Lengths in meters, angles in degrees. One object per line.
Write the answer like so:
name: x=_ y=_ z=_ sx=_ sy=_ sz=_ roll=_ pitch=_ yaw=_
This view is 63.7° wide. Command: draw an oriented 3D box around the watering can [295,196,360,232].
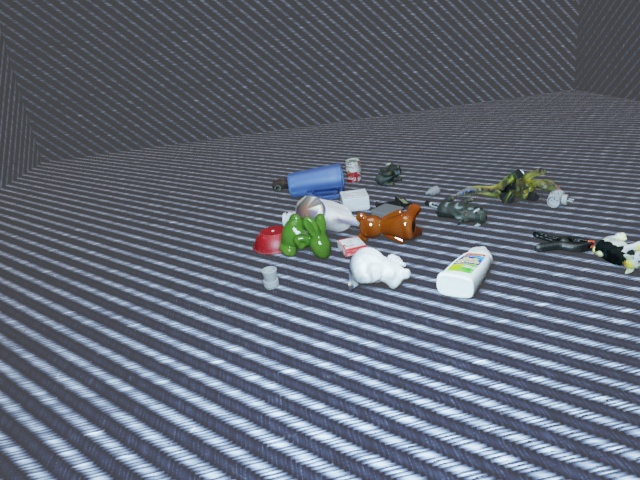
watering can: x=0.006 y=-0.093 z=1.855 sx=0.223 sy=0.104 sz=0.349 roll=14 pitch=1 yaw=-38

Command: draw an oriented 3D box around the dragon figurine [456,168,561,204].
dragon figurine: x=0.700 y=-0.190 z=1.934 sx=0.410 sy=0.122 sz=0.242 roll=-3 pitch=-1 yaw=5

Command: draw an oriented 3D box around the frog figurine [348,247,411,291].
frog figurine: x=0.165 y=0.078 z=1.422 sx=0.159 sy=0.123 sz=0.138 roll=-8 pitch=0 yaw=30
